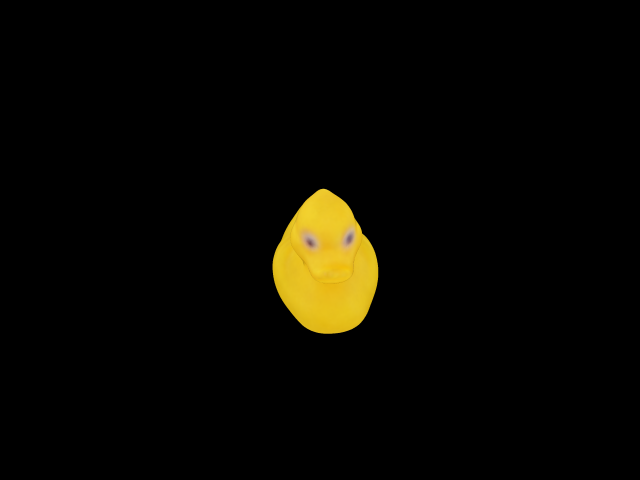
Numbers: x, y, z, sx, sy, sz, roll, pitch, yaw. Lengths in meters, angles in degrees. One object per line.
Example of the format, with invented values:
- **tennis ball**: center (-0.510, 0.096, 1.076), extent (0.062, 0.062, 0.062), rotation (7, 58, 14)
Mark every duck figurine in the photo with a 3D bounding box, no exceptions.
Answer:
- **duck figurine**: center (0.004, 0.001, 0.400), extent (0.077, 0.086, 0.104), rotation (-5, 50, -4)
